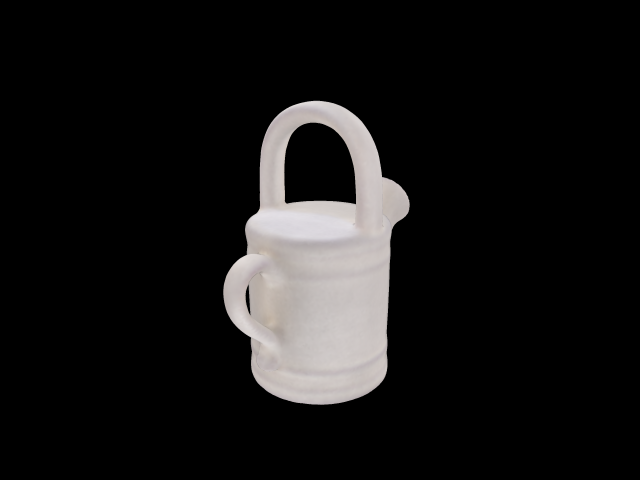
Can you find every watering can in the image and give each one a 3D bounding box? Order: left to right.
[{"bbox_3d":[0.002,0.001,0.401,0.100,0.194,0.173,5,20,16],"label":"watering can"}]
